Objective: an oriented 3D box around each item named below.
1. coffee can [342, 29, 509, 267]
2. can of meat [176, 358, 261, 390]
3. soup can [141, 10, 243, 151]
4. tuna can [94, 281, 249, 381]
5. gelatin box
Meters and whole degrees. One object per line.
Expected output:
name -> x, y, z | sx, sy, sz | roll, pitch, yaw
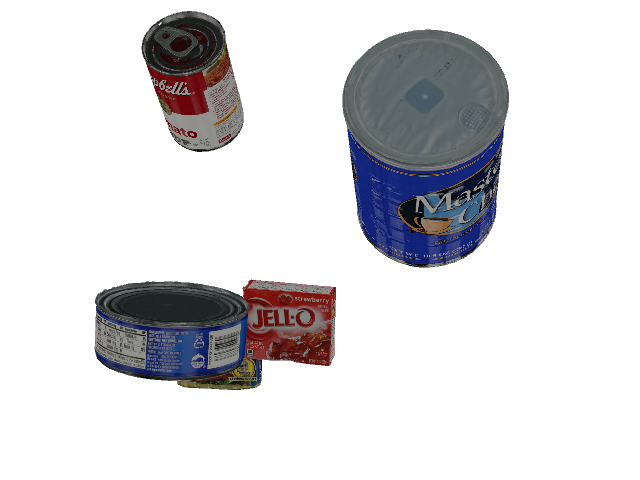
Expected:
coffee can -> 0.071, -0.058, 0.719 | 0.103, 0.103, 0.140 | 0, -27, 6
can of meat -> -0.114, 0.121, 1.211 | 0.102, 0.084, 0.057 | 3, 13, 1
soup can -> -0.104, -0.130, 0.888 | 0.068, 0.068, 0.102 | 0, -33, 7
tuna can -> -0.084, 0.050, 0.600 | 0.086, 0.034, 0.086 | 4, 12, -1
gelatin box -> -0.031, 0.079, 1.031 | 0.089, 0.073, 0.030 | 4, 16, 10
